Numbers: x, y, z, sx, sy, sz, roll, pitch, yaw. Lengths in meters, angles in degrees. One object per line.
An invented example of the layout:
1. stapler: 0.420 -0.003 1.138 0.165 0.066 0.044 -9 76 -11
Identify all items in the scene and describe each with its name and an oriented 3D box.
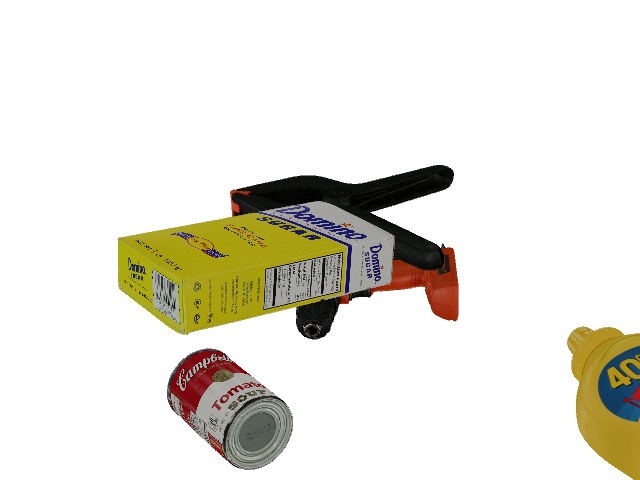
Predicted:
1. sugar box: -0.044 0.014 0.754 0.175 0.048 0.093 -15 28 -34
2. mustard bottle: 0.204 0.104 0.609 0.096 0.058 0.192 -17 31 -17
3. power drill: 0.065 0.057 1.241 0.187 0.057 0.184 1 28 5
4. clamp: 0.023 -0.033 0.983 0.210 0.036 0.164 7 31 15
5. soup can: -0.078 0.143 0.907 0.068 0.068 0.102 0 18 -36
